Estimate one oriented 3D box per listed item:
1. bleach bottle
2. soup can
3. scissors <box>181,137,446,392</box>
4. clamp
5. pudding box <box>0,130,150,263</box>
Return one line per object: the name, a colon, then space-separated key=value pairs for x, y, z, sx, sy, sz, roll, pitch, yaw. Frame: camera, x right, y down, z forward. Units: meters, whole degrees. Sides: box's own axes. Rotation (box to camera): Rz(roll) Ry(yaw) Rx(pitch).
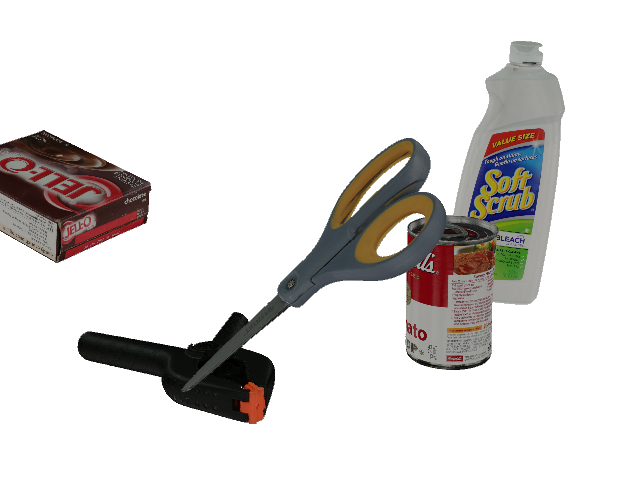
bleach bottle: x=0.178 y=-0.067 z=1.038 sx=0.103 sy=0.251 sz=0.068 roll=8 pitch=20 yaw=14
soup can: x=0.099 y=0.038 z=0.810 sx=0.068 sy=0.102 sz=0.068 roll=0 pitch=18 yaw=0
scissors: x=-0.001 y=0.029 z=0.596 sx=0.016 sy=0.202 sz=0.096 roll=37 pitch=4 yaw=-33
clamp: x=-0.092 y=0.104 z=0.916 sx=0.164 sy=0.036 sz=0.210 roll=-9 pitch=17 yaw=-35
pudding box: x=-0.192 y=-0.034 z=0.756 sx=0.114 sy=0.039 sz=0.089 roll=24 pitch=30 yaw=26
